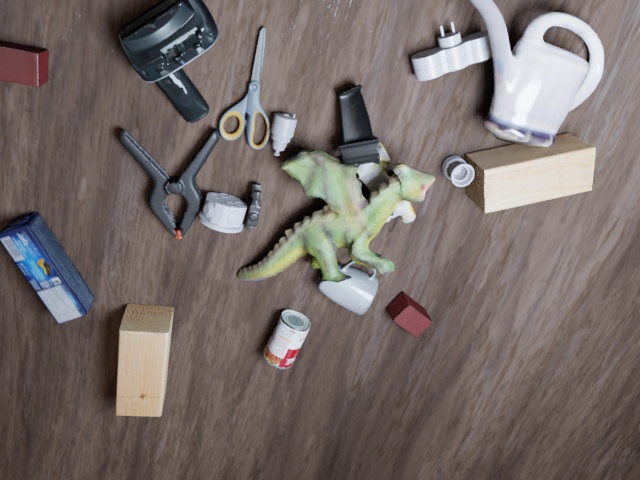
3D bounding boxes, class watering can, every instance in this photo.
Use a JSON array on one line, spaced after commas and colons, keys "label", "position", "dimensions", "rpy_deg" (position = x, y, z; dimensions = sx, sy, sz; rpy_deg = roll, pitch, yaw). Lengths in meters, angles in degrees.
[{"label": "watering can", "position": [0.341, -0.273, 0.862], "dimensions": [0.347, 0.106, 0.221], "rpy_deg": [4, 115, -30]}]

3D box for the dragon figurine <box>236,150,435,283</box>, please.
[{"label": "dragon figurine", "position": [0.003, -0.046, 0.918], "dimensions": [0.409, 0.124, 0.239], "rpy_deg": [-9, 109, 16]}]
